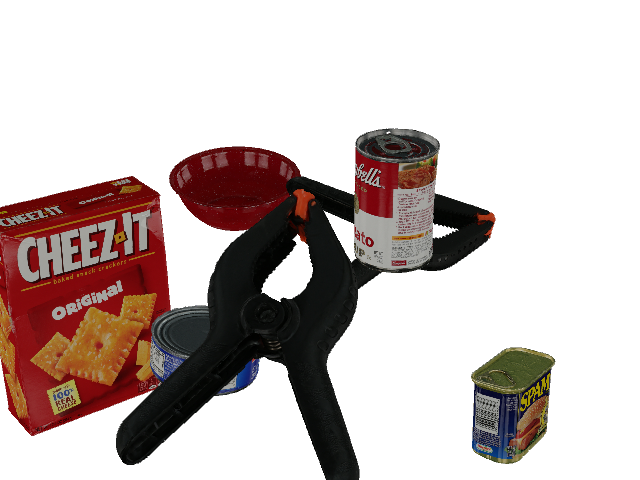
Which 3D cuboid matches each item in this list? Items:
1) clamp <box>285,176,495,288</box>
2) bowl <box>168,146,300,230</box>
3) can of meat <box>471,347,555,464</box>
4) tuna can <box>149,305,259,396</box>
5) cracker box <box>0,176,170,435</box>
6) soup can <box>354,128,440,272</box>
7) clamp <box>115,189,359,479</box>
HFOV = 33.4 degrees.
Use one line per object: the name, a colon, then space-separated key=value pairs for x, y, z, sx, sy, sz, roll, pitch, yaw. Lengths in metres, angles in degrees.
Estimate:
clamp: x=0.073 y=0.001 z=1.065 sx=0.210 sy=0.164 sz=0.036 roll=1 pitch=-40 yaw=-6
bowl: x=-0.106 y=-0.058 z=1.323 sx=0.162 sy=0.055 sz=0.162 roll=1 pitch=31 yaw=0
can of meat: x=0.194 y=0.167 z=1.083 sx=0.058 sy=0.084 sz=0.101 roll=13 pitch=22 yaw=34
tuna can: x=-0.088 y=0.084 z=0.822 sx=0.086 sy=0.034 sz=0.086 roll=6 pitch=23 yaw=-3
cracker box: x=-0.231 y=0.062 z=1.040 sx=0.163 sy=0.214 sz=0.072 roll=-17 pitch=28 yaw=-32
soup can: x=0.062 y=-0.033 z=0.879 sx=0.068 sy=0.102 sz=0.068 roll=0 pitch=27 yaw=0
clamp: x=-0.017 y=0.054 z=0.545 sx=0.120 sy=0.171 sz=0.039 roll=19 pitch=-26 yaw=11
